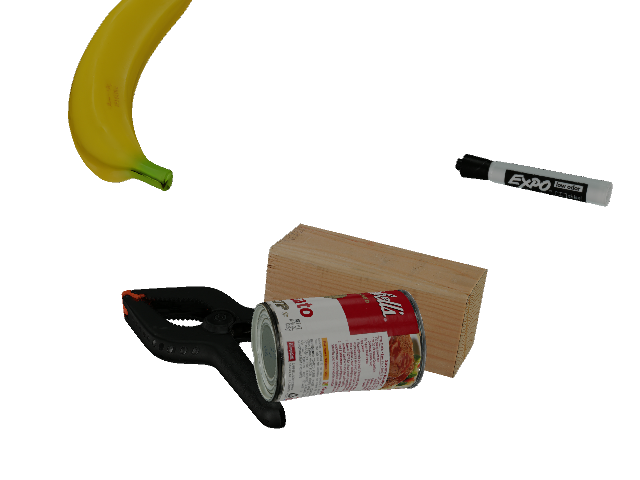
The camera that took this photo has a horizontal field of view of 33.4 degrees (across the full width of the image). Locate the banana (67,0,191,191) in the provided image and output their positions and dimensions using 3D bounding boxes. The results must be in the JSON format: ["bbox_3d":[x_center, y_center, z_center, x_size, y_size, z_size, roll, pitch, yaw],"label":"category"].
[{"bbox_3d":[-0.116,-0.101,0.657,0.069,0.198,0.037,4,-38,-4],"label":"banana"}]

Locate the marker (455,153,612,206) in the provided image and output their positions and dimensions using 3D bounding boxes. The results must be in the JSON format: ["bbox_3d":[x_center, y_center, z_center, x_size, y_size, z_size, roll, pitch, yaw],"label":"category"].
[{"bbox_3d":[0.162,-0.048,0.822,0.121,0.020,0.020,14,6,24],"label":"marker"}]

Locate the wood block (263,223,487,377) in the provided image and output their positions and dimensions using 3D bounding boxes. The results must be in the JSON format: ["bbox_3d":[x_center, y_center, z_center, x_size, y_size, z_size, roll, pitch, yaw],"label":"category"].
[{"bbox_3d":[0.054,0.059,1.092,0.206,0.091,0.090,14,23,17],"label":"wood block"}]

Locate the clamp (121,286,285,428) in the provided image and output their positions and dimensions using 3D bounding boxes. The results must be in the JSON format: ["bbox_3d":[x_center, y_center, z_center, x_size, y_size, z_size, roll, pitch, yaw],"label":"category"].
[{"bbox_3d":[-0.077,0.078,0.935,0.210,0.036,0.164,19,36,27],"label":"clamp"}]

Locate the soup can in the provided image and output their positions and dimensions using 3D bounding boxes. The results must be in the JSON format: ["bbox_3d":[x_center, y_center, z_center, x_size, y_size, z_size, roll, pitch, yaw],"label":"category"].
[{"bbox_3d":[0.010,0.070,0.714,0.102,0.068,0.069,-4,1,-18],"label":"soup can"}]
